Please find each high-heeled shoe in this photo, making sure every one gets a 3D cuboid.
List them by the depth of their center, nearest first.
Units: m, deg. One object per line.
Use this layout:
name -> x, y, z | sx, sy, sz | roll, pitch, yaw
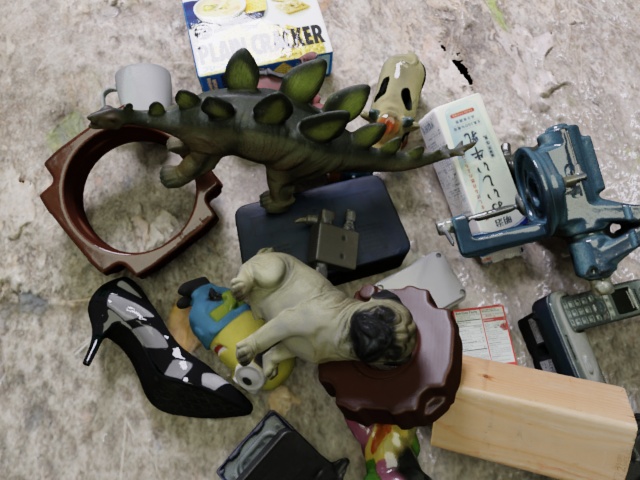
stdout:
high-heeled shoe -> -0.196, 0.141, 0.720 | 0.249, 0.086, 0.145 | 24, 40, -11

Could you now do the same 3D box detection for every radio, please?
radio -> -0.002, -0.002, 0.761 | 0.230, 0.073, 0.131 | -14, 71, -9

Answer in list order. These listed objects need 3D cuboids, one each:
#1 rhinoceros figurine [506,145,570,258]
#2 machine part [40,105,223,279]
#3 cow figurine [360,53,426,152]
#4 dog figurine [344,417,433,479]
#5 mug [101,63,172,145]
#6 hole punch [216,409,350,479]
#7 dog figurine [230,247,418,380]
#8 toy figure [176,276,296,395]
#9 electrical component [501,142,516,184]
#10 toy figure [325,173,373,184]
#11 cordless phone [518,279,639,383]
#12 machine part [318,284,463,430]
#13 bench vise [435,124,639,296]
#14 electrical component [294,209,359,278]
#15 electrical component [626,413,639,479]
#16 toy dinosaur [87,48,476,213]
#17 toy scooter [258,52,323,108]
rhinoceros figurine -> 0.350, -0.059, 0.782 | 0.112, 0.073, 0.190 | -33, 85, -23
machine part -> -0.253, -0.064, 0.742 | 0.201, 0.087, 0.201 | -39, 91, -9
cow figurine -> 0.111, -0.195, 0.803 | 0.086, 0.127, 0.195 | 15, 69, 6
dog figurine -> 0.082, 0.289, 0.611 | 0.109, 0.191, 0.219 | -16, 82, 18
mug -> -0.275, -0.200, 0.816 | 0.110, 0.081, 0.107 | -11, 81, -10
hole punch -> -0.052, 0.287, 0.660 | 0.142, 0.092, 0.115 | -46, 108, -18
dog figurine -> 0.009, 0.069, 0.617 | 0.191, 0.121, 0.172 | -14, 72, 13
toy figure -> -0.110, 0.121, 0.709 | 0.089, 0.082, 0.180 | -40, 74, -12
electrical component -> 0.274, -0.110, 0.834 | 0.063, 0.021, 0.094 | 4, 72, 0
toy figure -> 0.004, -0.116, 0.803 | 0.155, 0.064, 0.058 | 8, 76, -2
cordless phone -> 0.381, 0.131, 0.724 | 0.184, 0.088, 0.146 | -12, 71, -11
machine part -> 0.082, 0.134, 0.637 | 0.179, 0.056, 0.179 | -13, 50, 16
bench vise -> 0.274, -0.022, 0.684 | 0.241, 0.129, 0.223 | -15, 98, 8
electrical component -> 0.007, 0.007, 0.698 | 0.078, 0.045, 0.102 | 9, 74, -30
electrical component -> 0.391, 0.298, 0.678 | 0.134, 0.058, 0.115 | -23, 71, -10
toy dinosaur -> -0.032, -0.123, 0.666 | 0.471, 0.198, 0.105 | 4, 61, -26
toy scooter -> -0.059, -0.220, 0.816 | 0.184, 0.075, 0.135 | 5, 102, -5
